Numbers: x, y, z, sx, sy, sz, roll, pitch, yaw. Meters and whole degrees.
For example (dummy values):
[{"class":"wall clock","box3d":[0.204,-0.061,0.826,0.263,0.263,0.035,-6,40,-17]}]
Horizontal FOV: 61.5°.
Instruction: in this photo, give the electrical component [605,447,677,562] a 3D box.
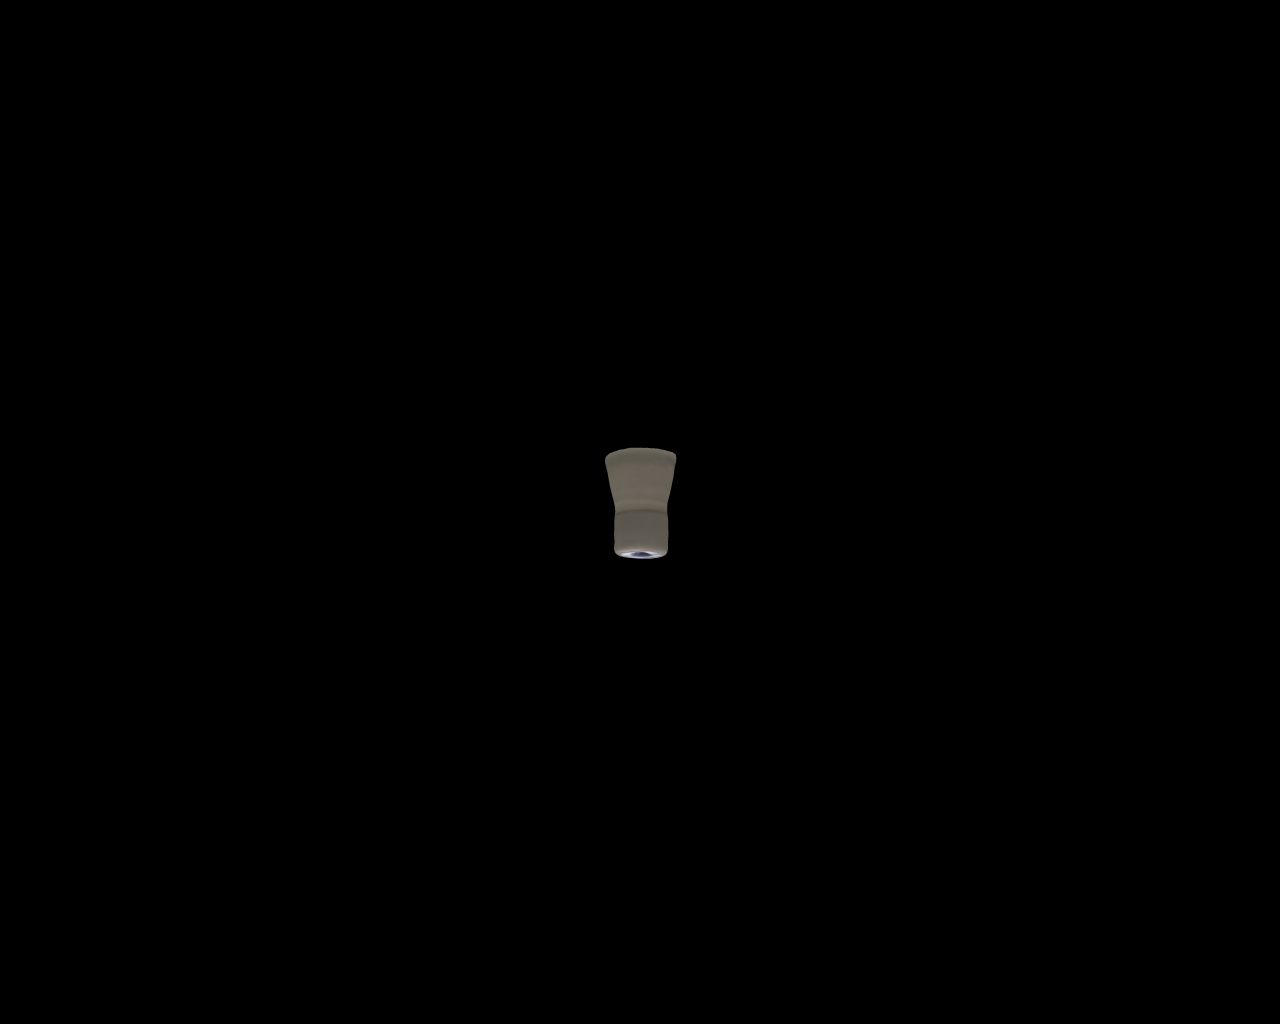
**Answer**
[{"class":"electrical component","box3d":[0.001,-0.003,0.650,0.044,0.065,0.044,0,-13,0]}]
